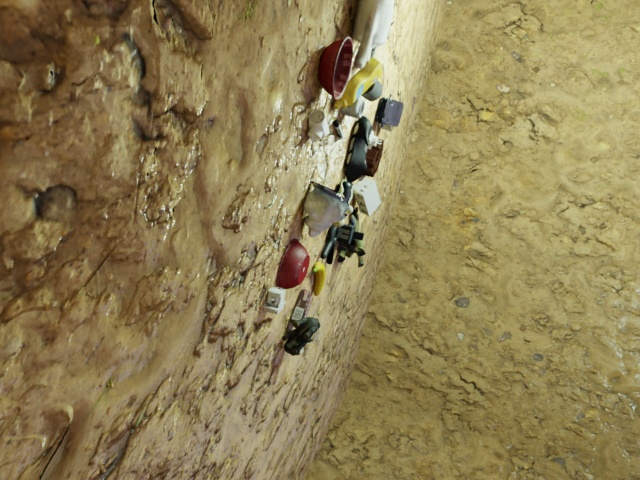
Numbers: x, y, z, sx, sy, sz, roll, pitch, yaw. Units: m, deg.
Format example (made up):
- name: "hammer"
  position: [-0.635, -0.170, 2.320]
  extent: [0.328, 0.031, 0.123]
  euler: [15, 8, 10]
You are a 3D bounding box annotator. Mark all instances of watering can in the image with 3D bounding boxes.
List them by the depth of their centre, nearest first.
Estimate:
- name: "watering can"
  position: [0.145, -0.605, 1.442]
  extent: [0.355, 0.104, 0.219]
  euler: [-73, 175, -60]

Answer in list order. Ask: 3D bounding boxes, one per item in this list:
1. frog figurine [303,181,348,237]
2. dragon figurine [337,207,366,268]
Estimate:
- name: "frog figurine"
  position: [0.005, -0.077, 1.527]
  extent: [0.136, 0.124, 0.158]
  euler: [16, 100, -44]
- name: "dragon figurine"
  position: [0.140, -0.039, 2.228]
  extent: [0.400, 0.122, 0.249]
  euler: [93, 1, -48]
